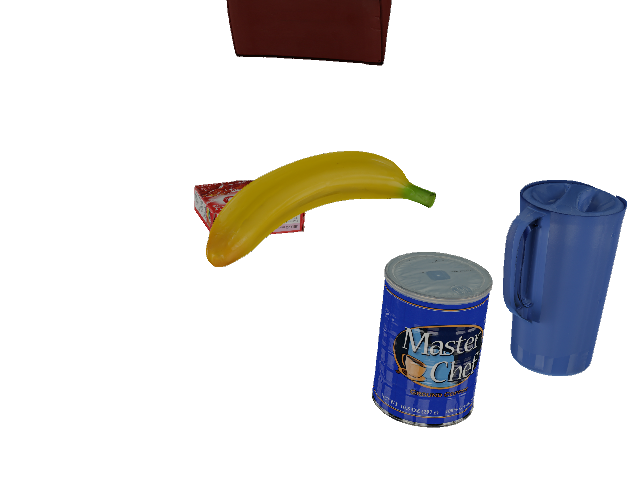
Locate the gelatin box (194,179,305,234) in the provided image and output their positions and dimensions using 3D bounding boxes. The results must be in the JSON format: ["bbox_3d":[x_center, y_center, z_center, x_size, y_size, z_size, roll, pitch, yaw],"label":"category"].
[{"bbox_3d":[-0.067,-0.031,0.999,0.089,0.030,0.073,-6,25,-19],"label":"gelatin box"}]

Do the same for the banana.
[{"bbox_3d":[-0.009,-0.031,0.770,0.197,0.037,0.070,-18,39,-31],"label":"banana"}]

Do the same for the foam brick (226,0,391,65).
[{"bbox_3d":[-0.004,-0.125,0.533,0.078,0.053,0.051,4,-28,8],"label":"foam brick"}]

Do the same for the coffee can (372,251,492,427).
[{"bbox_3d":[0.107,0.095,1.040,0.103,0.140,0.103,4,24,-2],"label":"coffee can"}]

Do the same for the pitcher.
[{"bbox_3d":[0.306,0.052,1.390,0.149,0.243,0.145,5,22,5],"label":"pitcher"}]
